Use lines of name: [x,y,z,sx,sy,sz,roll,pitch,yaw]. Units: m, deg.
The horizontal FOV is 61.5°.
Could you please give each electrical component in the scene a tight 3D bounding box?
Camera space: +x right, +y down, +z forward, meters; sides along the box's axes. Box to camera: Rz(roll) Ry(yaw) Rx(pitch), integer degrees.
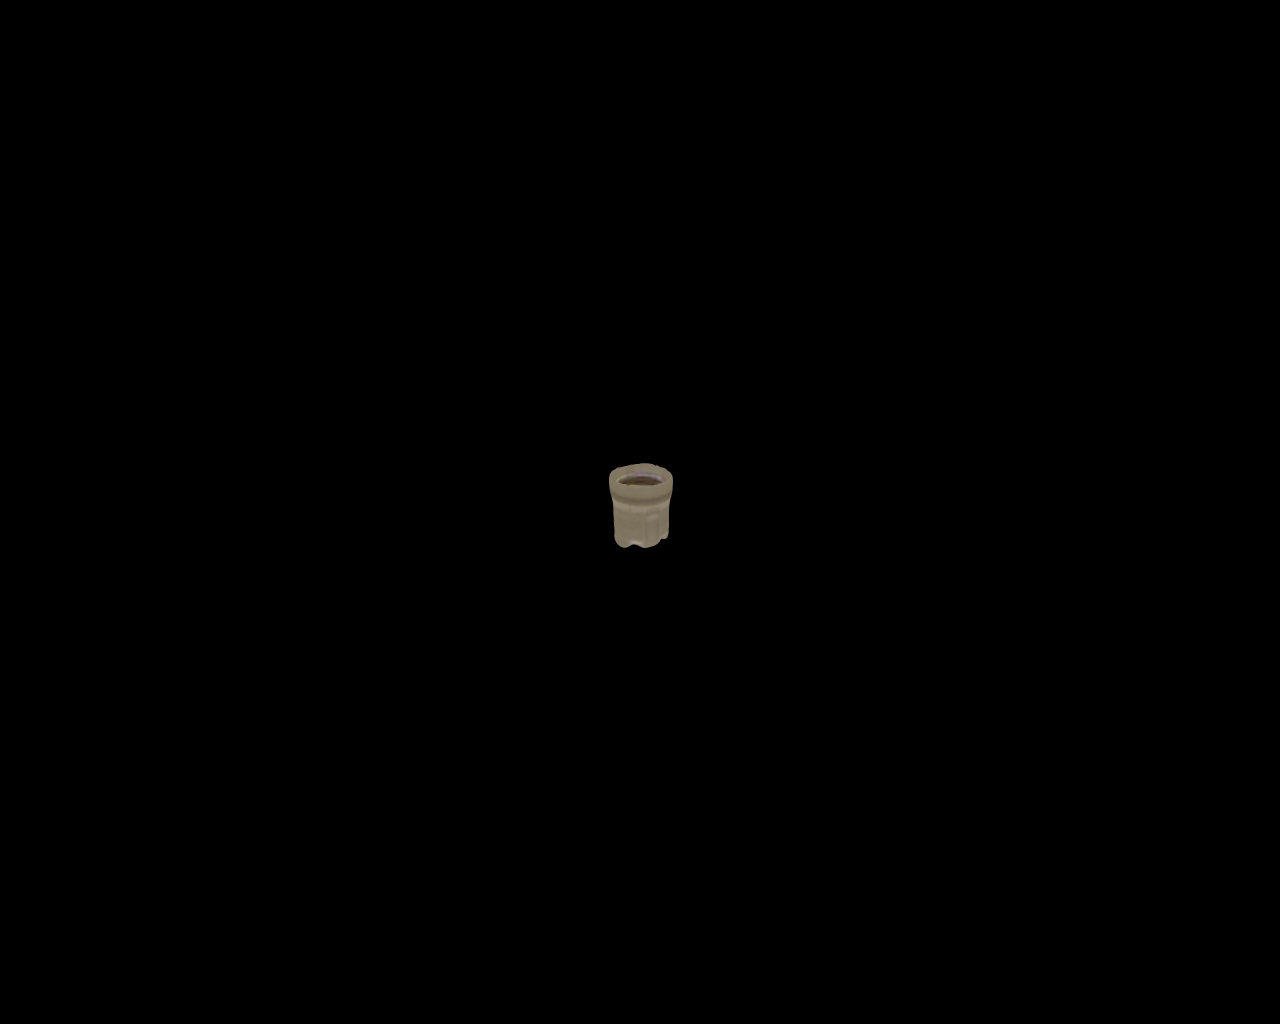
electrical component: [0.001,-0.003,0.650,0.040,0.046,0.040,0,25,0]
